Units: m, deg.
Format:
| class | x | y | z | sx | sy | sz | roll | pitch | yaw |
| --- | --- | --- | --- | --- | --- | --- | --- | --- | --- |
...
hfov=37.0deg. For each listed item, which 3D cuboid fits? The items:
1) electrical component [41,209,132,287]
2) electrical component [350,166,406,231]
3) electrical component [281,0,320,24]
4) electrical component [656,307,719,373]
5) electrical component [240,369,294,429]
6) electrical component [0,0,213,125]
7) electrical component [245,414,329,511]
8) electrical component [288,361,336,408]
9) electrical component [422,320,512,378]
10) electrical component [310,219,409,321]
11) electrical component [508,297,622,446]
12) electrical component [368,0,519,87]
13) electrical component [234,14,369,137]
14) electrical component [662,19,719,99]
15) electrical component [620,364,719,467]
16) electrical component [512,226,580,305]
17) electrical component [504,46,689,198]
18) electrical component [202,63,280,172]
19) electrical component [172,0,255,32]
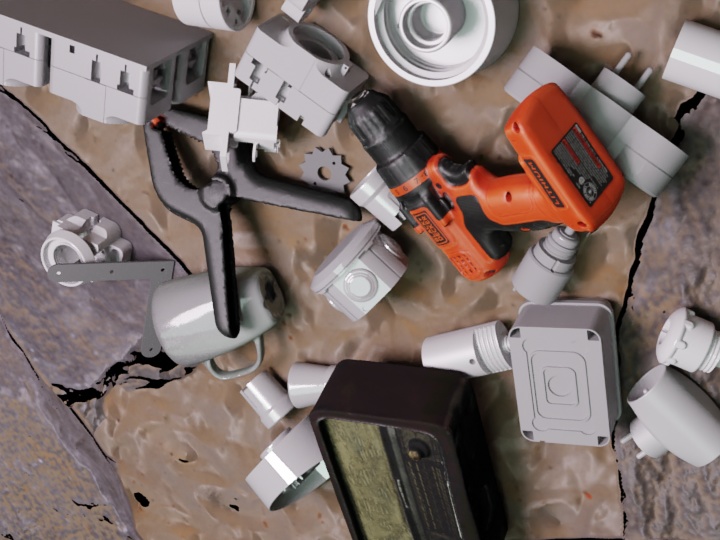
| class | x | y | z | sx | sy | sz | roll | pitch | yaw |
| --- | --- | --- | --- | --- | --- | --- | --- | --- | --- |
| electrical component | -0.269 | -0.019 | 1.037 | 0.078 | 0.057 | 0.058 | 25 | 123 | 11 |
| electrical component | 0.021 | -0.060 | 0.894 | 0.046 | 0.040 | 0.040 | 42 | 125 | -7 |
| electrical component | -0.047 | -0.238 | 0.822 | 0.057 | 0.058 | 0.078 | 38 | 125 | -1 |
| electrical component | 0.268 | 0.061 | 0.843 | 0.062 | 0.048 | 0.048 | 23 | 123 | 4 |
| electrical component | -0.089 | 0.124 | 1.042 | 0.046 | 0.040 | 0.040 | 48 | 125 | 3 |
| electrical component | -0.234 | -0.186 | 0.904 | 0.186 | 0.105 | 0.060 | 21 | 122 | 13 |
| electrical component | -0.059 | 0.186 | 1.027 | 0.064 | 0.099 | 0.099 | 44 | 125 | 6 |
| electrical component | -0.029 | 0.106 | 1.004 | 0.065 | 0.044 | 0.044 | -5 | 114 | 21 |
| electrical component | 0.099 | 0.070 | 0.924 | 0.081 | 0.043 | 0.043 | -16 | 108 | 30 |
| electrical component | 0.000 | 0.000 | 0.912 | 0.051 | 0.080 | 0.080 | 43 | 125 | -8 |
| electrical component | 0.171 | 0.082 | 0.889 | 0.078 | 0.057 | 0.113 | 1 | 116 | 25 |
| electrical component | 0.058 | -0.188 | 0.797 | 0.108 | 0.060 | 0.108 | 11 | 119 | 19 |
| electrical component | -0.045 | -0.160 | 0.865 | 0.089 | 0.050 | 0.055 | 36 | 125 | 3 |
| electrical component | 0.256 | -0.139 | 0.743 | 0.081 | 0.043 | 0.043 | 23 | 123 | 12 |
| electrical component | 0.250 | 0.129 | 0.886 | 0.077 | 0.043 | 0.079 | 43 | 125 | -2 |
| electrical component | 0.153 | -0.008 | 0.861 | 0.040 | 0.040 | 0.078 | 31 | 124 | 7 |
| electrical component | 0.182 | -0.122 | 0.782 | 0.138 | 0.052 | 0.073 | 36 | 103 | 3 |
| electrical component | -0.096 | -0.125 | 0.895 | 0.064 | 0.042 | 0.081 | 5 | 78 | -5 |
| electrical component | -0.118 | -0.221 | 0.865 | 0.047 | 0.055 | 0.055 | 9 | 119 | 24 |
